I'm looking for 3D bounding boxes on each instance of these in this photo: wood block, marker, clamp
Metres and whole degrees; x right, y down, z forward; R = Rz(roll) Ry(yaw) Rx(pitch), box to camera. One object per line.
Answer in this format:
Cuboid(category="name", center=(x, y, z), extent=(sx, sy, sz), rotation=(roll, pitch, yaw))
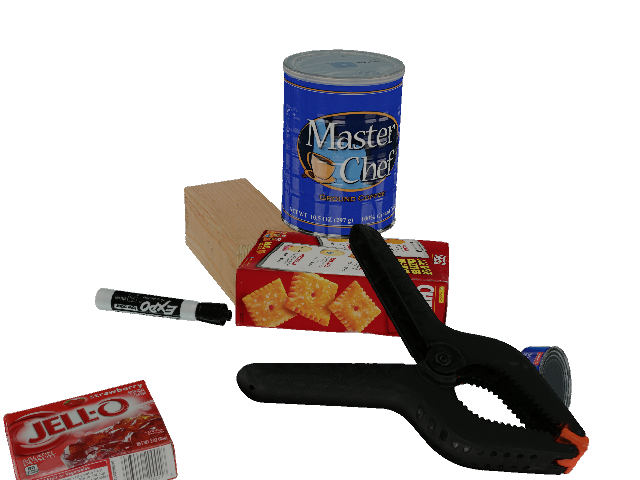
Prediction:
Cuboid(category="wood block", center=(-0.099, 0.001, 1.357), extent=(0.090, 0.090, 0.206), rotation=(-9, 26, -23))
Cuboid(category="marker", center=(-0.132, 0.056, 0.902), extent=(0.121, 0.020, 0.020), rotation=(6, 2, 17))
Cuboid(category="clamp", center=(0.063, 0.088, 0.666), extent=(0.210, 0.036, 0.164), rotation=(34, 50, 16))

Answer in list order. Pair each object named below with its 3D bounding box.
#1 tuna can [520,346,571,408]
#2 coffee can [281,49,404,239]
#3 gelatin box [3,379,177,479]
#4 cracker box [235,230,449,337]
Cuboid(category="tuna can", center=(0.240, 0.157, 1.154), extent=(0.034, 0.086, 0.085), rotation=(-3, -2, 35))
Cuboid(category="coffee can", center=(0.018, -0.085, 0.921), extent=(0.103, 0.140, 0.103), rotation=(1, 23, -1))
Cuboid(category="gelatin box", center=(-0.137, 0.120, 0.629), extent=(0.089, 0.030, 0.073), rotation=(-12, 26, -18))
Cuboid(category="cracker box", center=(0.028, 0.046, 1.140), extent=(0.214, 0.072, 0.164), rotation=(4, 15, 6))
